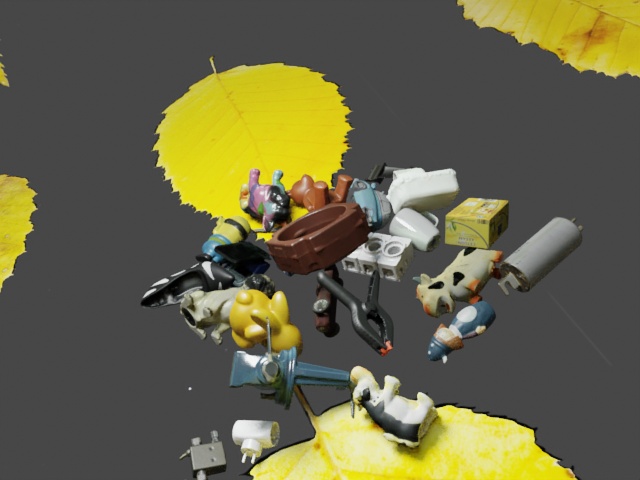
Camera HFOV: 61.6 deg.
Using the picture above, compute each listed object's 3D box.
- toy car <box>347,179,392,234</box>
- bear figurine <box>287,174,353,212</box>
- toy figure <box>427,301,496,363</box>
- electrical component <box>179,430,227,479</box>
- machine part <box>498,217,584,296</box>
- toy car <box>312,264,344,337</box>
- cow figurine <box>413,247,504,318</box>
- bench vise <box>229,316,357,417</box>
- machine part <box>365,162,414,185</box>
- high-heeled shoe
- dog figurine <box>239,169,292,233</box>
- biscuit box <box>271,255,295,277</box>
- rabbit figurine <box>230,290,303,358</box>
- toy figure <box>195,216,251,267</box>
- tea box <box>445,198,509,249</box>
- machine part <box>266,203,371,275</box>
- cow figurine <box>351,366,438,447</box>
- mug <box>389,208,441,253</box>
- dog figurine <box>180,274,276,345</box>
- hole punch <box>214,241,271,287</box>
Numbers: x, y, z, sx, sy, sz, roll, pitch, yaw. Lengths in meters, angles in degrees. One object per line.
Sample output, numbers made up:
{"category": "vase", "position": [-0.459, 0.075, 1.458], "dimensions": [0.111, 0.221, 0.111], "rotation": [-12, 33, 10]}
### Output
{"category": "toy car", "position": [0.129, -0.078, 1.361], "dimensions": [0.103, 0.109, 0.162], "rotation": [-2, 45, -14]}
{"category": "bear figurine", "position": [-0.012, -0.138, 1.477], "dimensions": [0.120, 0.131, 0.196], "rotation": [-16, 38, -30]}
{"category": "toy figure", "position": [0.267, 0.176, 1.037], "dimensions": [0.154, 0.058, 0.064], "rotation": [-33, 1, -12]}
{"category": "electrical component", "position": [-0.216, 0.409, 0.995], "dimensions": [0.078, 0.045, 0.102], "rotation": [-5, 35, -26]}
{"category": "machine part", "position": [0.453, 0.029, 1.103], "dimensions": [0.243, 0.079, 0.079], "rotation": [-35, 41, -16]}
{"category": "toy car", "position": [0.015, 0.120, 1.187], "dimensions": [0.053, 0.089, 0.202], "rotation": [-14, 39, 16]}
{"category": "cow figurine", "position": [0.280, 0.085, 1.111], "dimensions": [0.127, 0.085, 0.195], "rotation": [20, 51, 42]}
{"category": "bench vise", "position": [-0.044, 0.251, 1.002], "dimensions": [0.241, 0.223, 0.129], "rotation": [8, 59, -7]}
{"category": "machine part", "position": [0.201, -0.185, 1.501], "dimensions": [0.139, 0.039, 0.084], "rotation": [7, 41, 33]}
{"category": "high-heeled shoe", "position": [-0.333, 0.122, 1.332], "dimensions": [0.249, 0.086, 0.145], "rotation": [-11, 16, 41]}
{"category": "dog figurine", "position": [-0.142, -0.084, 1.465], "dimensions": [0.108, 0.191, 0.219], "rotation": [7, 46, -29]}
{"category": "biscuit box", "position": [-0.025, 0.003, 1.363], "dimensions": [0.203, 0.062, 0.059], "rotation": [-39, 43, -20]}
{"category": "rabbit figurine", "position": [-0.101, 0.178, 1.147], "dimensions": [0.122, 0.162, 0.173], "rotation": [-33, 57, -32]}
{"category": "toy figure", "position": [-0.255, 0.008, 1.451], "dimensions": [0.089, 0.082, 0.180], "rotation": [13, 44, 20]}
{"category": "tea box", "position": [0.350, -0.040, 1.189], "dimensions": [0.098, 0.068, 0.169], "rotation": [8, 22, 33]}
{"category": "machine part", "position": [-0.002, -0.004, 1.216], "dimensions": [0.201, 0.087, 0.201], "rotation": [-34, 18, -25]}
{"category": "cow figurine", "position": [0.114, 0.294, 0.951], "dimensions": [0.168, 0.068, 0.098], "rotation": [21, 62, 31]}
{"category": "mug", "position": [0.238, -0.022, 1.269], "dimensions": [0.109, 0.080, 0.107], "rotation": [-28, 48, -27]}
{"category": "dog figurine", "position": [-0.219, 0.141, 1.279], "dimensions": [0.173, 0.121, 0.190], "rotation": [22, 42, 35]}
{"category": "hole punch", "position": [-0.199, 0.063, 1.370], "dimensions": [0.116, 0.092, 0.142], "rotation": [-13, 25, -39]}
